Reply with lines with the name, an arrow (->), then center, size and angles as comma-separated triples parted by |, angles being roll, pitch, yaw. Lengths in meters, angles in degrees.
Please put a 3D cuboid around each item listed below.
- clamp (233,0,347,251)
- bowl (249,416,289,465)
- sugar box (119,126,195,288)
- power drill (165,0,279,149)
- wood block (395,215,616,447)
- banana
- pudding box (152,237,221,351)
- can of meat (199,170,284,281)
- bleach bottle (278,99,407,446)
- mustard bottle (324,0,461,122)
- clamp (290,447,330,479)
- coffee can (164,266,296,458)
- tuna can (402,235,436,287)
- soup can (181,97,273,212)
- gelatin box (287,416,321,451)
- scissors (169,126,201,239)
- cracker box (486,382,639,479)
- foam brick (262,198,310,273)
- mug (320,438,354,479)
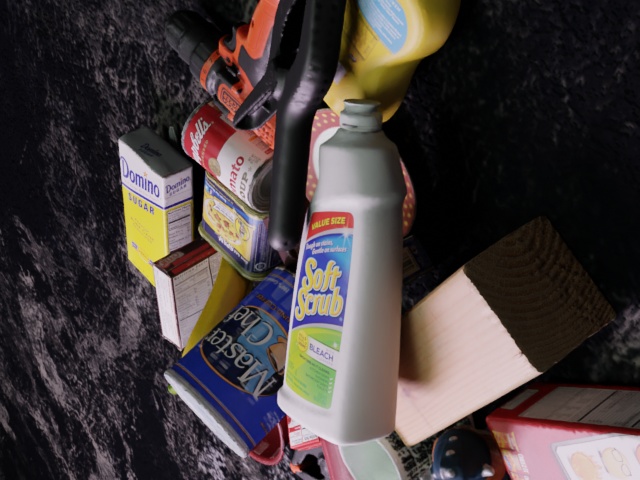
clamp -> -0.018, -0.107, 0.781 | 0.210, 0.036, 0.164 | 114, 150, -44
bowl -> -0.072, 0.171, 1.205 | 0.162, 0.055, 0.162 | 37, 142, 36
sugar box -> -0.179, -0.028, 1.179 | 0.093, 0.048, 0.176 | 40, 144, 36
power drill -> -0.064, -0.186, 0.903 | 0.184, 0.057, 0.188 | 44, 148, 21
wood block -> 0.115, 0.076, 0.816 | 0.091, 0.090, 0.206 | 55, 149, 8
banana -> -0.099, 0.060, 1.058 | 0.070, 0.197, 0.037 | -19, 126, 39
pudding box -> -0.133, 0.054, 1.166 | 0.039, 0.089, 0.113 | 34, 141, 37
can of meat -> -0.072, -0.025, 1.045 | 0.102, 0.057, 0.084 | 42, 143, 30
bleach bottle -> 0.019, 0.020, 0.798 | 0.103, 0.067, 0.251 | 25, 117, 53
mustard bottle -> 0.050, -0.165, 0.745 | 0.096, 0.058, 0.192 | 64, 151, 16
clamp -> 0.025, 0.244, 1.136 | 0.172, 0.039, 0.120 | -39, 72, 59
coffee can -> -0.053, 0.107, 0.947 | 0.103, 0.140, 0.103 | 42, 165, 14
tuna can -> 0.051, 0.030, 0.878 | 0.034, 0.086, 0.086 | 60, 150, 4
soup can -> -0.071, -0.080, 0.988 | 0.102, 0.068, 0.068 | 40, 143, 30
gelatin box -> -0.008, 0.169, 1.101 | 0.073, 0.030, 0.089 | 146, 121, -59
scissors -> -0.160, -0.038, 1.205 | 0.096, 0.016, 0.202 | 13, 125, 52
cracker box -> 0.235, 0.186, 0.745 | 0.214, 0.072, 0.164 | -7, 109, 57
foam brick -> -0.006, 0.001, 0.973 | 0.053, 0.051, 0.078 | -19, 99, 60
mug -> 0.046, 0.212, 1.010 | 0.117, 0.093, 0.081 | -5, -100, -79
